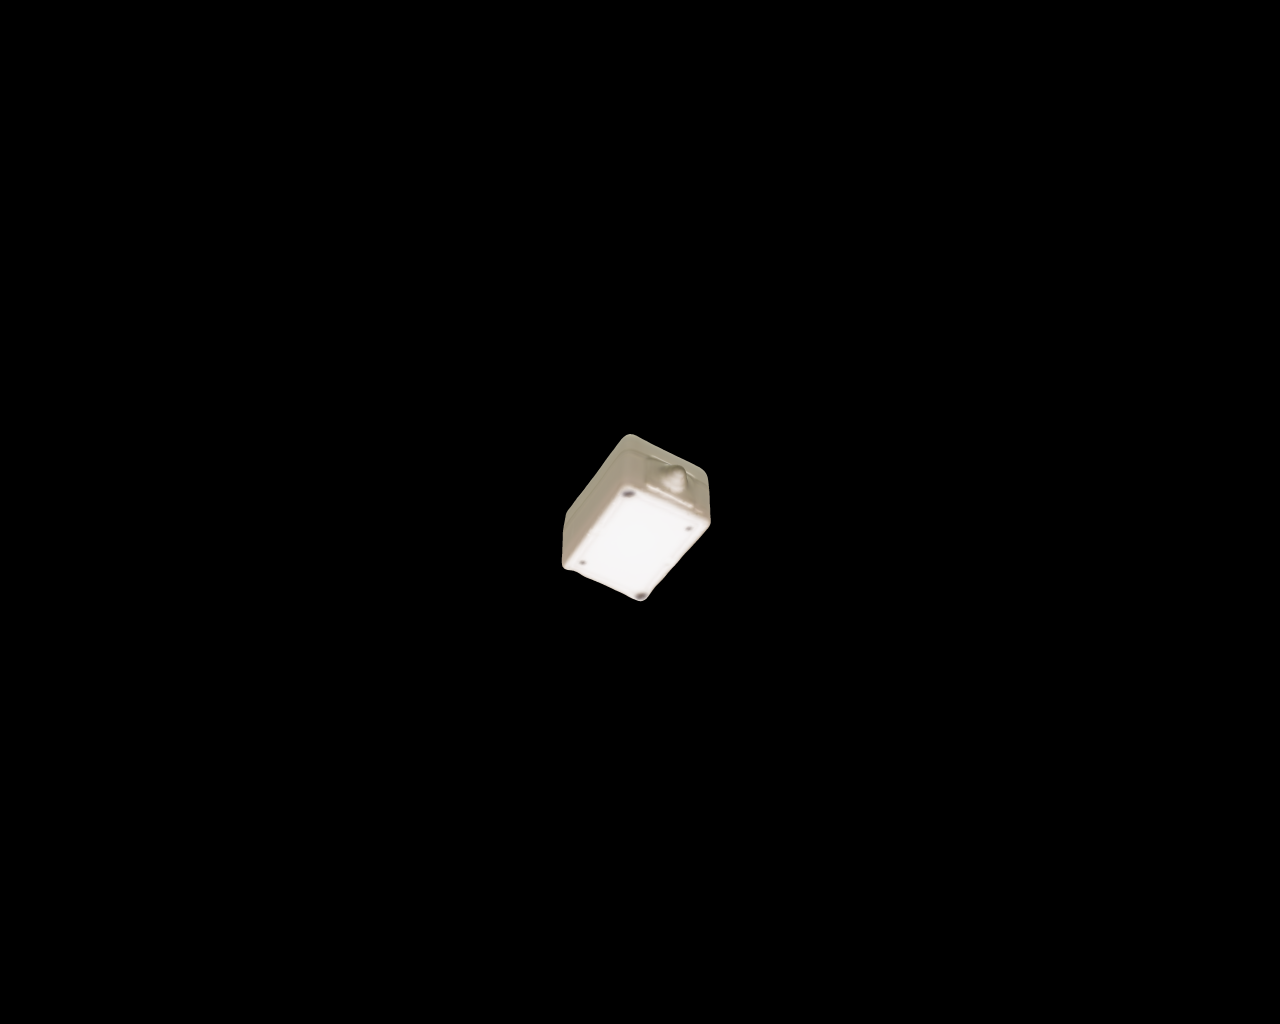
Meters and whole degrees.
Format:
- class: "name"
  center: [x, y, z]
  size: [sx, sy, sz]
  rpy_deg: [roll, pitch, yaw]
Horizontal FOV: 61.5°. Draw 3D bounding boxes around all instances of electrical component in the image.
- class: "electrical component"
  center: [0.001, -0.003, 0.650]
  size: [0.062, 0.061, 0.096]
  rpy_deg: [25, -54, -20]
